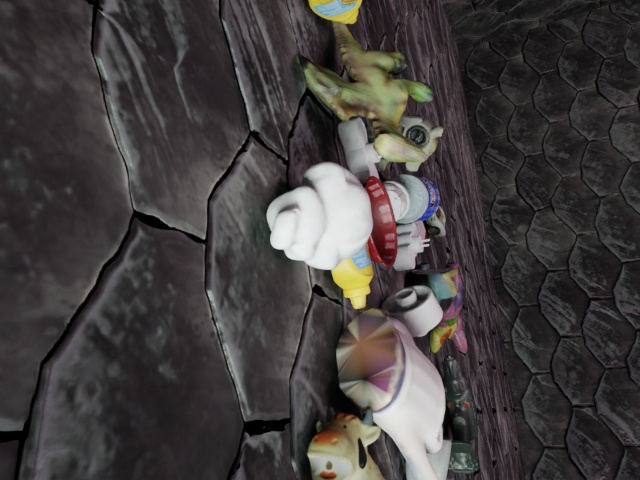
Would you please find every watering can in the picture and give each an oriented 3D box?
[{"bbox_3d":[0.121,0.244,0.732,0.221,0.103,0.356,45,26,-36],"label":"watering can"}]

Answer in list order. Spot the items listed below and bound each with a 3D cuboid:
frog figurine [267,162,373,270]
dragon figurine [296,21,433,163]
[{"bbox_3d":[0.002,-0.033,0.649,0.159,0.123,0.137,11,89,-77],"label":"frog figurine"},{"bbox_3d":[0.059,-0.275,0.871,0.243,0.120,0.416,-4,54,-52],"label":"dragon figurine"}]
